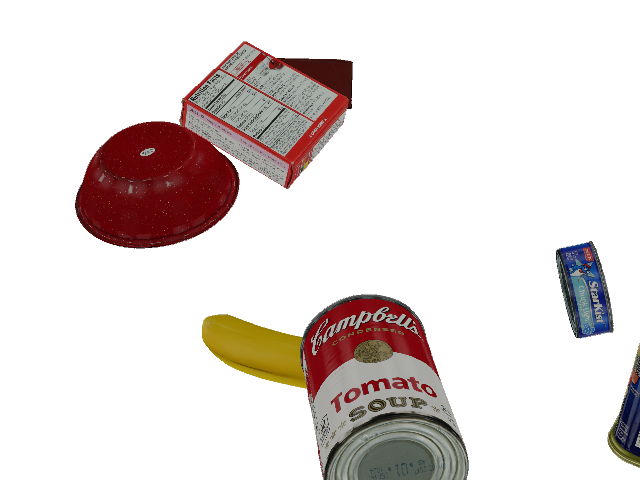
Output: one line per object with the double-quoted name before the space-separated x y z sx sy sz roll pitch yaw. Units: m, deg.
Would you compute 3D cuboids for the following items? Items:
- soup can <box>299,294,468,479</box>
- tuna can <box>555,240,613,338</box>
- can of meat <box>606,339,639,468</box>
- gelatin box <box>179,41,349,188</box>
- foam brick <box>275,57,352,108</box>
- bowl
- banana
"soup can" 0.028 0.081 0.520 0.068 0.068 0.102 0 29 -7
"tuna can" 0.241 0.046 0.977 0.034 0.086 0.086 -12 -2 8
"can of meat" 0.232 0.088 0.690 0.057 0.084 0.101 22 38 24
"gelatin box" -0.037 -0.085 0.712 0.089 0.073 0.030 30 -35 11
"foam brick" -0.010 -0.167 1.136 0.078 0.051 0.053 -2 12 -19
"bowl" -0.161 -0.066 1.024 0.162 0.055 0.162 -4 43 3
"banana" -0.029 0.084 0.827 0.198 0.037 0.069 14 26 38
